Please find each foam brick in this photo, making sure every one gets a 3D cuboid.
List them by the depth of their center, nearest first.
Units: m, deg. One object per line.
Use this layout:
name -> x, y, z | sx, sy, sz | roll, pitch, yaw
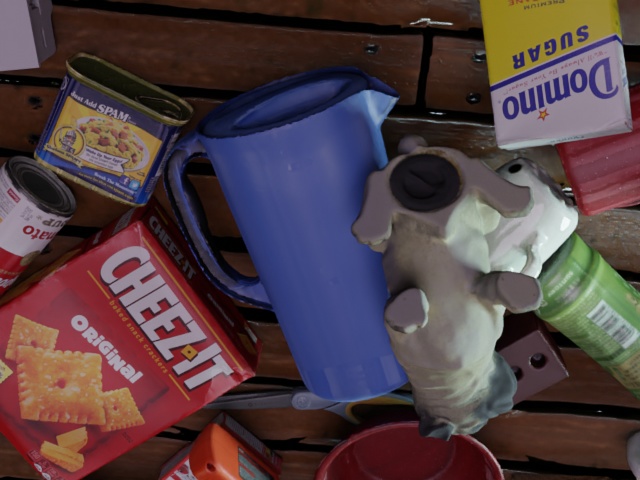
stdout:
foam brick -> 0.158, 0.100, 0.886 | 0.078, 0.051, 0.053 | -32, 106, 13

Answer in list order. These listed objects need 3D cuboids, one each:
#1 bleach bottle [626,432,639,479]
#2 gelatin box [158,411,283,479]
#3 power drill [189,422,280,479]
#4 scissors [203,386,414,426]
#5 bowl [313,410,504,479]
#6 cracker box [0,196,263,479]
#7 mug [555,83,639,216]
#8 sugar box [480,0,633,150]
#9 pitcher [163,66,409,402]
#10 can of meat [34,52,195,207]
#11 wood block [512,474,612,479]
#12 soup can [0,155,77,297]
bleach bottle -> 0.340, 0.283, 0.940 | 0.102, 0.068, 0.251 | -12, 112, 9
gelatin box -> -0.089, 0.206, 0.949 | 0.073, 0.030, 0.089 | 42, 108, -14
power drill -> -0.139, 0.232, 0.900 | 0.188, 0.057, 0.184 | -34, 122, 17
scissors -> -0.004, 0.121, 0.919 | 0.201, 0.016, 0.096 | 11, 113, -2
bowl -> 0.074, 0.198, 0.914 | 0.162, 0.055, 0.162 | 1, 123, 1
cracker box -> -0.182, 0.091, 0.888 | 0.214, 0.072, 0.164 | -31, 107, 13
mug -> 0.227, -0.062, 0.811 | 0.081, 0.093, 0.117 | -20, 145, 15
sugar box -> 0.163, -0.157, 0.754 | 0.093, 0.048, 0.176 | -8, 86, 22
pitcher -> -0.005, 0.001, 0.821 | 0.144, 0.149, 0.243 | -32, 116, -32
can of meat -> -0.162, -0.084, 0.831 | 0.102, 0.057, 0.084 | 26, 111, -6
wood block -> 0.212, 0.320, 0.944 | 0.090, 0.091, 0.206 | 1, 111, 3
soup can -> -0.252, -0.010, 0.856 | 0.068, 0.068, 0.102 | 41, 107, -12
